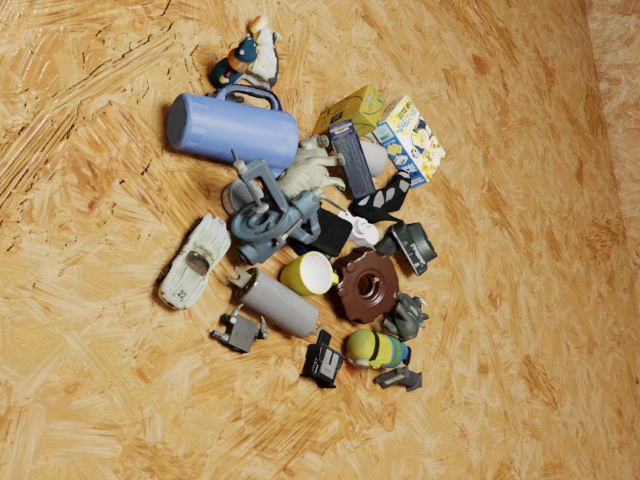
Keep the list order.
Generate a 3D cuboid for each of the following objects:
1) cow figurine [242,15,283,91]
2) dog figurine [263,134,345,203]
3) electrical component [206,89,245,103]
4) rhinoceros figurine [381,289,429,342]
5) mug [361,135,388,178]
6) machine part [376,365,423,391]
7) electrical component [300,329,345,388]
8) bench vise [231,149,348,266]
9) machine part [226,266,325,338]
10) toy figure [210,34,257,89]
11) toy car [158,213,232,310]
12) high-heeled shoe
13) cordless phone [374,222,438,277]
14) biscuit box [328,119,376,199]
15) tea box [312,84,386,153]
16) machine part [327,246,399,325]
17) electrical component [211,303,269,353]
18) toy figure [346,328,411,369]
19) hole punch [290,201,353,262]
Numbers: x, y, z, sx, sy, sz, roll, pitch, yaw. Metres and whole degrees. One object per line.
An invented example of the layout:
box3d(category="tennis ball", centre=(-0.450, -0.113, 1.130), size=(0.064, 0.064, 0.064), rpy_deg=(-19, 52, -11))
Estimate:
box3d(category="cow figurine", centre=(-0.125, -0.425, 1.224), size=(0.098, 0.068, 0.167), rpy_deg=(25, 64, -41))
box3d(category="dog figurine", centre=(-0.060, -0.148, 1.191), size=(0.190, 0.173, 0.121), rpy_deg=(-23, 128, -19))
box3d(category="electrical component", centre=(-0.199, -0.287, 1.144), size=(0.094, 0.021, 0.063), rpy_deg=(-5, 81, -44))
box3d(category="rhinoceros figurine", centre=(0.214, 0.179, 1.307), size=(0.112, 0.073, 0.190), rpy_deg=(35, 20, 4))
box3d(category="mug", centre=(0.108, -0.223, 1.367), size=(0.107, 0.081, 0.109), rpy_deg=(12, 73, -30))
box3d(category="machine part", centre=(0.195, 0.329, 1.279), size=(0.138, 0.084, 0.039), rpy_deg=(25, 35, -44))
box3d(category="electrical component", centre=(0.011, 0.249, 1.147), size=(0.074, 0.048, 0.119), rpy_deg=(40, 55, -27))
box3d(category="bench vise", centre=(-0.089, -0.069, 1.035), size=(0.224, 0.129, 0.240), rpy_deg=(-34, 131, -9))
box3d(category="machine part", centre=(-0.086, 0.127, 1.076), size=(0.243, 0.079, 0.079), rpy_deg=(38, 54, -29))
box3d(category="toy figure", centre=(-0.172, -0.362, 1.100), size=(0.058, 0.154, 0.064), rpy_deg=(3, 74, -39))
box3d(category="toy car", centre=(-0.227, 0.036, 0.990), size=(0.073, 0.056, 0.202), rpy_deg=(43, 52, -24))
box3d(category="high-heeled shoe", centre=(0.157, -0.124, 1.408), size=(0.145, 0.086, 0.249), rpy_deg=(18, 41, -4))
box3d(category="cordless phone", centre=(0.201, 0.047, 1.380), size=(0.184, 0.089, 0.146), rpy_deg=(-37, 104, -31))
box3d(category="biscuit box", centre=(0.077, -0.185, 1.268), size=(0.202, 0.063, 0.059), rpy_deg=(65, 9, -48))
box3d(category="tea box", centre=(0.068, -0.288, 1.286), size=(0.068, 0.170, 0.098), rpy_deg=(39, 52, -29))
box3d(category="machine part", centre=(0.101, 0.104, 1.227), size=(0.179, 0.056, 0.179), rpy_deg=(-4, 98, -30))
box3d(category="electrical component", centre=(-0.148, 0.171, 1.026), size=(0.102, 0.045, 0.078), rpy_deg=(39, 52, -27))
box3d(category="toy figure", centre=(0.135, 0.251, 1.237), size=(0.180, 0.082, 0.089), rpy_deg=(9, 72, -38))
box3d(category="hole punch", centre=(-0.002, -0.004, 1.202), size=(0.116, 0.092, 0.142), rpy_deg=(30, 56, 2))
